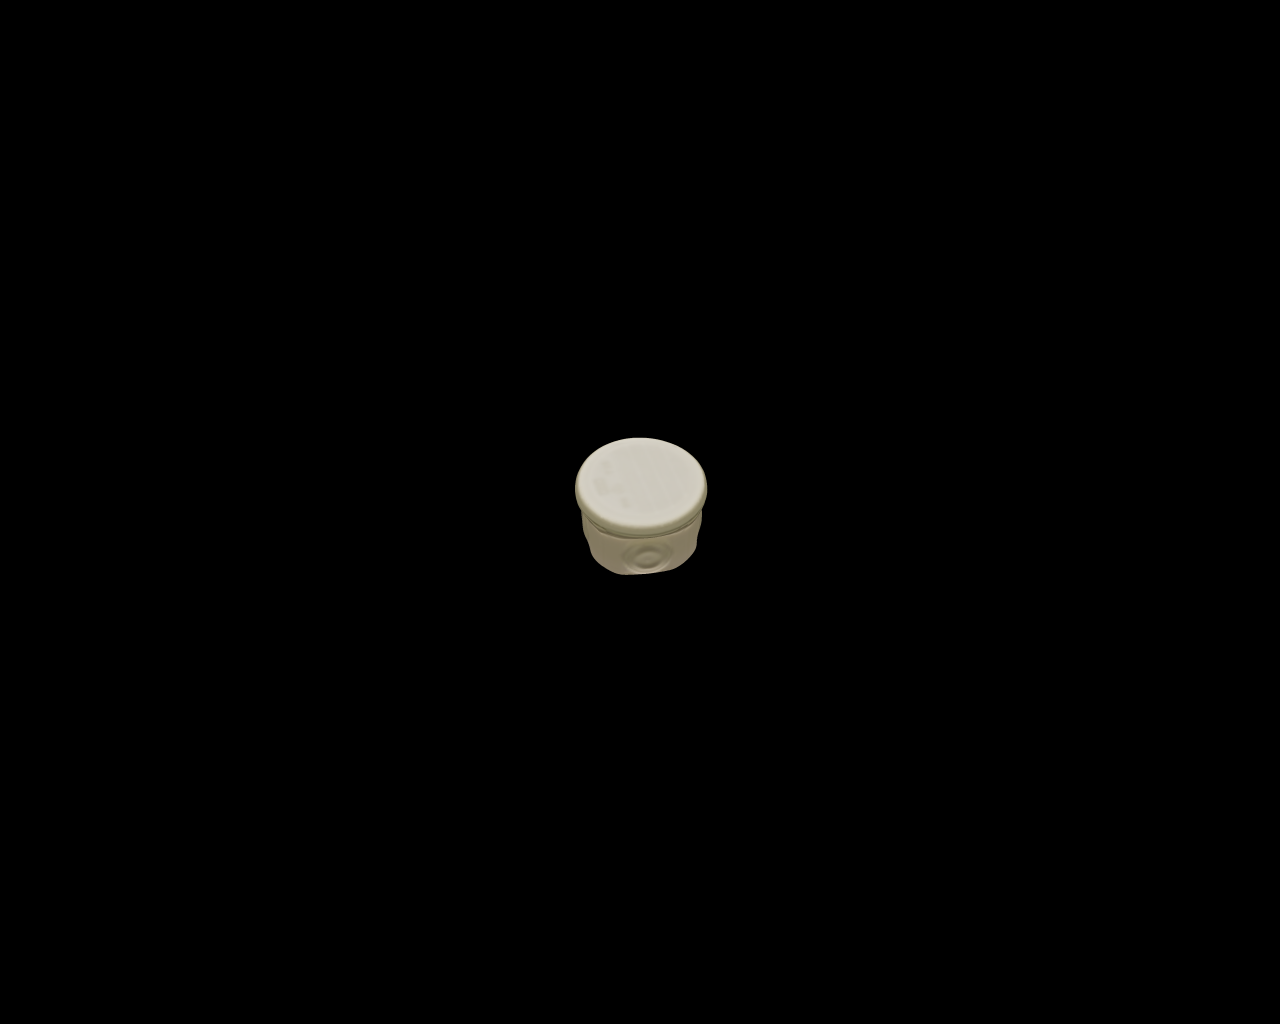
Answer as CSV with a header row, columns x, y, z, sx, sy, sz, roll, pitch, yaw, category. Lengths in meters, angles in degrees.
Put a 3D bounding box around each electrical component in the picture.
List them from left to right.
x,y,z,sx,sy,sz,roll,pitch,yaw,category
0.001,-0.003,0.650,0.080,0.080,0.050,0,-44,0,electrical component
